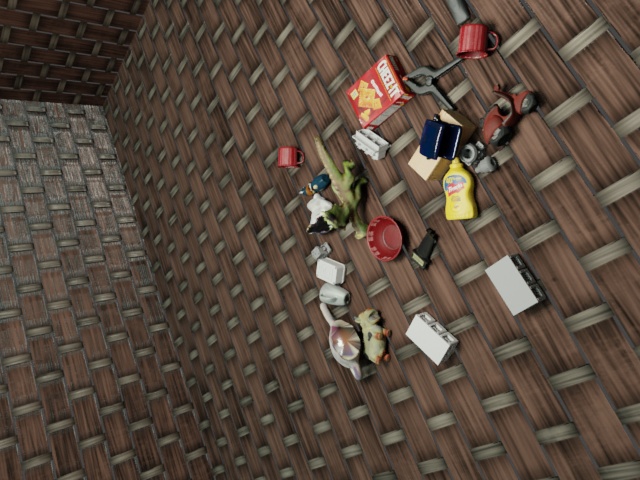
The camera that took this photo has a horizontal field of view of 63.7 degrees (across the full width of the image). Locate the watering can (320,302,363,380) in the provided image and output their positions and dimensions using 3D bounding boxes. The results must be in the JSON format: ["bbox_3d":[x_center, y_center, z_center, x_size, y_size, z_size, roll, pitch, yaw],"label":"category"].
[{"bbox_3d":[0.074,0.364,1.960,0.220,0.104,0.353,85,159,-62],"label":"watering can"}]

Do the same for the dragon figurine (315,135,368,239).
[{"bbox_3d":[0.073,-0.152,1.808,0.121,0.404,0.249,-20,41,32],"label":"dragon figurine"}]

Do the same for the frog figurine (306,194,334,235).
[{"bbox_3d":[0.006,-0.103,2.044,0.163,0.122,0.134,-91,16,-53],"label":"frog figurine"}]
